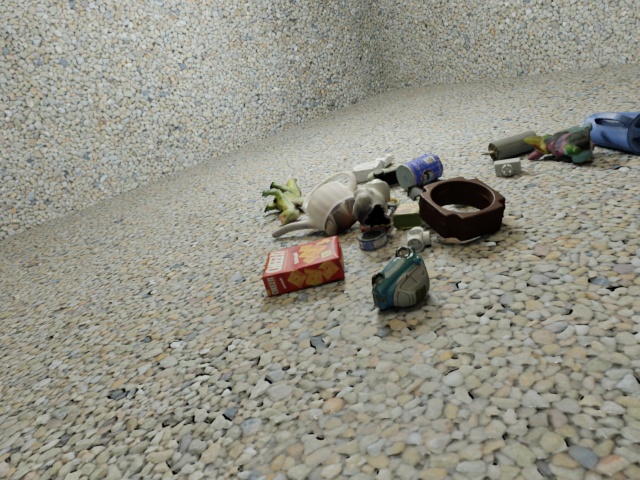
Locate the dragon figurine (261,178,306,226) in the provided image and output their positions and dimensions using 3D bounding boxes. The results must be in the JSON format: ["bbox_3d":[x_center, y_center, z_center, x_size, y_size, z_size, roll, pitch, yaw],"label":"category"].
[{"bbox_3d":[-0.084,-0.165,2.045,0.243,0.119,0.418,12,31,18],"label":"dragon figurine"}]

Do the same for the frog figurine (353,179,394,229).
[{"bbox_3d":[0.156,-0.119,1.557,0.121,0.136,0.163,-39,41,31],"label":"frog figurine"}]

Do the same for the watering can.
[{"bbox_3d":[0.005,-0.086,1.717,0.348,0.102,0.228,-45,42,-1],"label":"watering can"}]
